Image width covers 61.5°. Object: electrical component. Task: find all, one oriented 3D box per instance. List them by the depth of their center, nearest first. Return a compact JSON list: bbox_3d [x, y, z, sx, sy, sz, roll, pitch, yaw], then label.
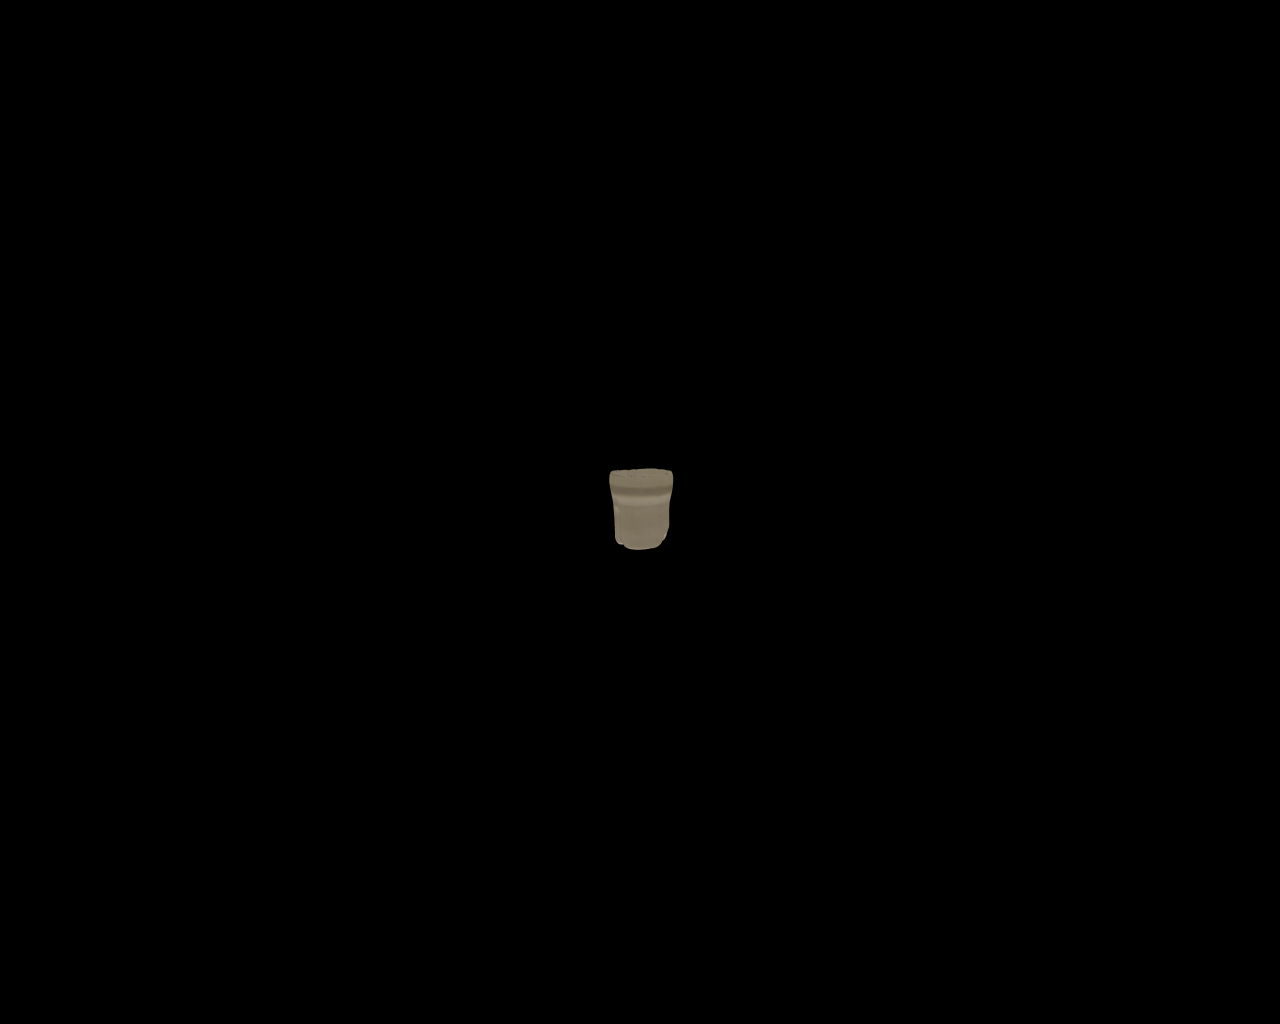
[{"bbox_3d":[0.001,-0.003,0.650,0.040,0.046,0.040,0,9,0],"label":"electrical component"}]
